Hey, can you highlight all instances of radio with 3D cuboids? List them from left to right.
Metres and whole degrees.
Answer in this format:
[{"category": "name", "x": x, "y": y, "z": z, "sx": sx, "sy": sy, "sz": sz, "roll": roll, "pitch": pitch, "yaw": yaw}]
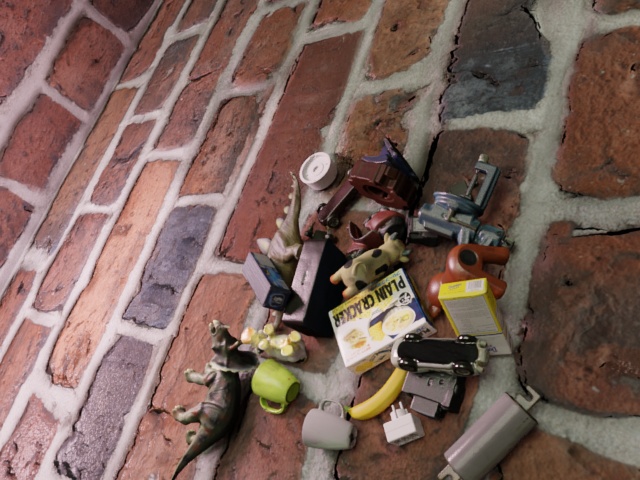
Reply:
[{"category": "radio", "x": -0.003, "y": 0.124, "z": 1.349, "sx": 0.073, "sy": 0.131, "sz": 0.229, "roll": -1, "pitch": 63, "yaw": 38}]

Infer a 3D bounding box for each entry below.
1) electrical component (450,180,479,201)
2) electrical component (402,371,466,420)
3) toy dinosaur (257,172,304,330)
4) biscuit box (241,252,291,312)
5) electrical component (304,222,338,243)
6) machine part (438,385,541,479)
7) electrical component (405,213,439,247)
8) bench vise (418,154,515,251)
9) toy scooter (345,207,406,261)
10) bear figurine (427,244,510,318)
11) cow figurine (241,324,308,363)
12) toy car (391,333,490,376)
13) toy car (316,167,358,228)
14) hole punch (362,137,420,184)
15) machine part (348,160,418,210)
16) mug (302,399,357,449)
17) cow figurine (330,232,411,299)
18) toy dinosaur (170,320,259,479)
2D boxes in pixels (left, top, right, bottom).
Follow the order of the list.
[{"category": "electrical component", "x": 0.346, "y": -0.110, "z": 1.309, "sx": 0.094, "sy": 0.021, "sz": 0.063, "roll": -28, "pitch": 49, "yaw": 20}, {"category": "electrical component", "x": 0.238, "y": 0.297, "z": 1.106, "sx": 0.115, "sy": 0.058, "sz": 0.134, "roll": 6, "pitch": 66, "yaw": 42}, {"category": "toy dinosaur", "x": -0.093, "y": 0.037, "z": 1.467, "sx": 0.199, "sy": 0.105, "sz": 0.471, "roll": 8, "pitch": 79, "yaw": 43}, {"category": "biscuit box", "x": -0.138, "y": 0.102, "z": 1.357, "sx": 0.062, "sy": 0.059, "sz": 0.203, "roll": -65, "pitch": 30, "yaw": 15}, {"category": "electrical component", "x": -0.002, "y": -0.004, "z": 1.491, "sx": 0.102, "sy": 0.045, "sz": 0.078, "roll": 18, "pitch": 73, "yaw": 43}, {"category": "machine part", "x": 0.314, "y": 0.366, "z": 0.989, "sx": 0.243, "sy": 0.079, "sz": 0.079, "roll": -46, "pitch": 45, "yaw": 3}, {"category": "electrical component", "x": 0.266, "y": -0.026, "z": 1.292, "sx": 0.119, "sy": 0.047, "sz": 0.075, "roll": -1, "pitch": 60, "yaw": 3}, {"category": "bench vise", "x": 0.348, "y": -0.076, "z": 1.206, "sx": 0.224, "sy": 0.128, "sz": 0.240, "roll": 21, "pitch": 84, "yaw": 34}, {"category": "toy scooter", "x": 0.130, "y": -0.024, "z": 1.385, "sx": 0.184, "sy": 0.075, "sz": 0.135, "roll": -40, "pitch": 38, "yaw": 10}, {"category": "bear figurine", "x": 0.304, "y": 0.094, "z": 1.136, "sx": 0.132, "sy": 0.195, "sz": 0.120, "roll": 15, "pitch": 55, "yaw": 6}, {"category": "cow figurine", "x": -0.114, "y": 0.264, "z": 1.359, "sx": 0.168, "sy": 0.098, "sz": 0.068, "roll": 9, "pitch": 59, "yaw": 27}, {"category": "toy car", "x": 0.237, "y": 0.229, "z": 1.073, "sx": 0.202, "sy": 0.056, "sz": 0.073, "roll": -4, "pitch": 53, "yaw": 33}, {"category": "toy car", "x": 0.070, "y": -0.120, "z": 1.504, "sx": 0.202, "sy": 0.053, "sz": 0.089, "roll": -49, "pitch": 35, "yaw": 6}, {"category": "hole punch", "x": 0.185, "y": -0.192, "z": 1.414, "sx": 0.092, "sy": 0.142, "sz": 0.116, "roll": -38, "pitch": 32, "yaw": 10}, {"category": "machine part", "x": 0.158, "y": -0.137, "z": 1.370, "sx": 0.180, "sy": 0.179, "sz": 0.056, "roll": 18, "pitch": 78, "yaw": 43}, {"category": "mug", "x": 0.029, "y": 0.411, "z": 1.184, "sx": 0.107, "sy": 0.080, "sz": 0.109, "roll": 5, "pitch": 61, "yaw": 27}, {"category": "cow figurine", "x": 0.130, "y": 0.053, "z": 1.274, "sx": 0.085, "sy": 0.195, "sz": 0.127, "roll": 56, "pitch": 139, "yaw": 10}, {"category": "toy dinosaur", "x": -0.265, "y": 0.419, "z": 1.380, "sx": 0.192, "sy": 0.131, "sz": 0.405, "roll": -9, "pitch": 64, "yaw": 34}]
